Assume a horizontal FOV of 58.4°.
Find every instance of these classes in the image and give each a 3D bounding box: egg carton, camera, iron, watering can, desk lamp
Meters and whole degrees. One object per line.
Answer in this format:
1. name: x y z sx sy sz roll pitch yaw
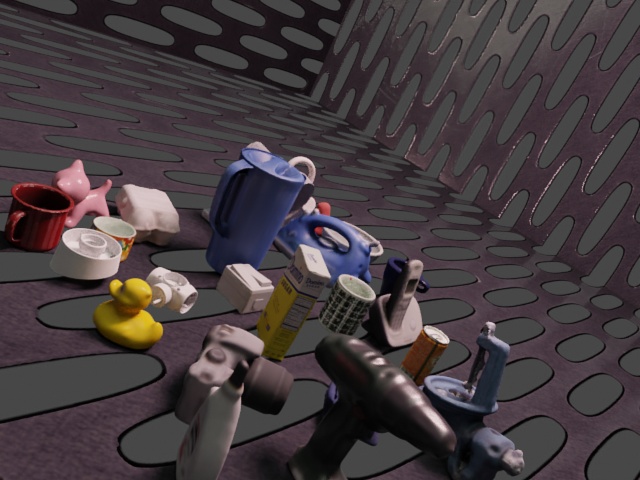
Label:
1. egg carton: -0.341 -0.052 1.122 0.108 0.069 0.150 10 26 -39
2. camera: -0.106 0.188 0.780 0.137 0.101 0.143 25 20 -4
3. iron: 0.012 0.005 1.313 0.257 0.141 0.119 33 21 18
4. watering can: -0.068 -0.112 1.424 0.172 0.194 0.101 37 23 27
5. desk lamp: -0.136 -0.094 1.268 0.202 0.213 0.118 36 22 23

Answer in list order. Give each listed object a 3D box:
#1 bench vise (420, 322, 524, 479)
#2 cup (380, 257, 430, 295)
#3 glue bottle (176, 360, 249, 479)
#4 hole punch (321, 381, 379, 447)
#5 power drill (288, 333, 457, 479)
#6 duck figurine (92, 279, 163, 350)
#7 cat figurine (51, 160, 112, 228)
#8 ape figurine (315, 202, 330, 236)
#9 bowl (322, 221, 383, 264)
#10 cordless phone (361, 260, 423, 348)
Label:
1. bench vise: 0.256 0.253 0.892 0.206 0.219 0.122 40 24 32
2. cup: 0.193 0.109 1.350 0.117 0.095 0.092 35 22 22
3. glue bottle: -0.115 0.201 0.633 0.037 0.173 0.078 17 22 -25
4. hole punch: 0.061 0.241 0.871 0.101 0.091 0.108 25 20 -4
5. power drill: 0.048 0.234 0.701 0.076 0.208 0.228 10 26 -38
6. duck figurine: -0.267 0.099 0.821 0.104 0.086 0.078 30 20 10
7. cat figurine: -0.429 -0.085 1.025 0.067 0.117 0.128 36 22 25
8. ape figurine: -0.002 -0.059 1.525 0.076 0.092 0.078 33 21 17
9. bowl: 0.070 0.020 1.443 0.167 0.074 0.167 23 20 -9
10. cordless phone: 0.180 0.123 1.166 0.094 0.185 0.148 38 23 29
